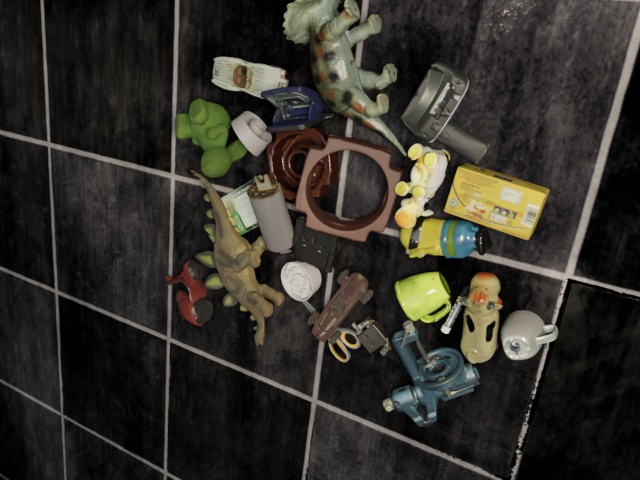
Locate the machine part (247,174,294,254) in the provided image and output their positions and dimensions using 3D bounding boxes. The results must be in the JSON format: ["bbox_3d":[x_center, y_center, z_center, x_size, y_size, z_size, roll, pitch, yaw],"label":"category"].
[{"bbox_3d":[-0.110,-0.054,1.241,0.079,0.079,0.242,13,140,25],"label":"machine part"}]

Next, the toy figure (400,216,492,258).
[{"bbox_3d":[0.252,-0.007,1.097,0.180,0.082,0.089,-1,87,35],"label":"toy figure"}]

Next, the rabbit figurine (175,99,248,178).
[{"bbox_3d":[-0.254,-0.221,1.271,0.121,0.159,0.170,-22,74,33],"label":"rabbit figurine"}]

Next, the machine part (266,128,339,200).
[{"bbox_3d":[-0.039,-0.175,1.223,0.180,0.056,0.179,7,106,26],"label":"machine part"}]

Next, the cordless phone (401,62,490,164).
[{"bbox_3d":[0.263,-0.241,1.039,0.184,0.089,0.146,33,116,5],"label":"cordless phone"}]

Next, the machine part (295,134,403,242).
[{"bbox_3d":[0.059,-0.110,1.133,0.201,0.087,0.201,15,109,0],"label":"machine part"}]

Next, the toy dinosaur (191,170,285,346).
[{"bbox_3d":[-0.216,0.047,1.351,0.199,0.105,0.470,-5,102,30],"label":"toy dinosaur"}]

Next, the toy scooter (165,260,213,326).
[{"bbox_3d":[-0.368,0.146,1.481,0.135,0.075,0.183,-2,99,29],"label":"toy scooter"}]

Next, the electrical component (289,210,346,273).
[{"bbox_3d":[-0.003,-0.004,1.250,0.115,0.058,0.134,19,113,21],"label":"electrical component"}]

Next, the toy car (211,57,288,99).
[{"bbox_3d":[-0.162,-0.372,1.236,0.202,0.056,0.073,20,112,23],"label":"toy car"}]

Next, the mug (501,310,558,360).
[{"bbox_3d":[0.406,0.193,1.051,0.110,0.107,0.080,-6,102,32],"label":"mug"}]

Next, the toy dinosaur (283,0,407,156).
[{"bbox_3d":[0.044,-0.348,1.101,0.192,0.131,0.404,-4,106,42],"label":"toy dinosaur"}]

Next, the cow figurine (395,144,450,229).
[{"bbox_3d":[0.206,-0.104,1.082,0.068,0.098,0.167,31,112,36],"label":"cow figurine"}]

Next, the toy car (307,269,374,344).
[{"bbox_3d":[0.043,0.161,1.263,0.089,0.053,0.202,40,111,12],"label":"toy car"}]

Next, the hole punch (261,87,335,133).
[{"bbox_3d":[-0.055,-0.288,1.164,0.142,0.116,0.092,-1,110,31],"label":"hole punch"}]

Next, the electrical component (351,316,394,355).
[{"bbox_3d":[0.123,0.223,1.249,0.078,0.045,0.102,-39,83,30],"label":"electrical component"}]

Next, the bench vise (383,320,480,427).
[{"bbox_3d":[0.215,0.280,1.160,0.224,0.129,0.240,-20,111,24],"label":"bench vise"}]

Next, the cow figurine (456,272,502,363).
[{"bbox_3d":[0.321,0.155,1.076,0.086,0.127,0.194,9,110,23],"label":"cow figurine"}]

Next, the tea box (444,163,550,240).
[{"bbox_3d":[0.339,-0.076,1.036,0.170,0.068,0.098,24,113,22],"label":"tea box"}]
